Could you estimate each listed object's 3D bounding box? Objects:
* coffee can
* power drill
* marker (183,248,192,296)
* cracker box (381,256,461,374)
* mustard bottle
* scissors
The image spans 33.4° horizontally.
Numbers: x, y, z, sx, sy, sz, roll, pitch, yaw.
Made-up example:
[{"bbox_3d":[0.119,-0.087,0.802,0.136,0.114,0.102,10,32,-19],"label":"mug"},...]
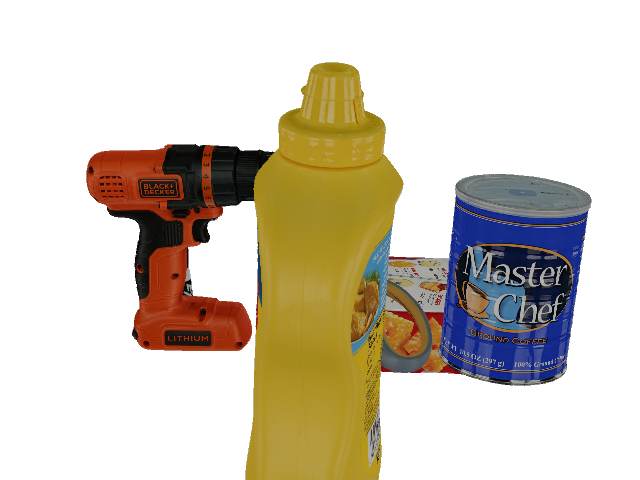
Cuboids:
[{"bbox_3d":[0.150,0.028,0.834,0.103,0.140,0.103,3,17,-1],"label":"coffee can"},{"bbox_3d":[-0.103,0.005,0.931,0.184,0.188,0.057,1,26,7],"label":"power drill"},{"bbox_3d":[-0.141,0.057,1.107,0.020,0.121,0.020,-3,23,1],"label":"marker"},{"bbox_3d":[0.093,0.072,1.053,0.214,0.072,0.164,2,17,5],"label":"cracker box"},{"bbox_3d":[0.001,0.023,0.436,0.058,0.192,0.096,8,25,10],"label":"mustard bottle"},{"bbox_3d":[-0.010,0.018,0.678,0.096,0.016,0.202,-28,53,-21],"label":"scissors"}]
